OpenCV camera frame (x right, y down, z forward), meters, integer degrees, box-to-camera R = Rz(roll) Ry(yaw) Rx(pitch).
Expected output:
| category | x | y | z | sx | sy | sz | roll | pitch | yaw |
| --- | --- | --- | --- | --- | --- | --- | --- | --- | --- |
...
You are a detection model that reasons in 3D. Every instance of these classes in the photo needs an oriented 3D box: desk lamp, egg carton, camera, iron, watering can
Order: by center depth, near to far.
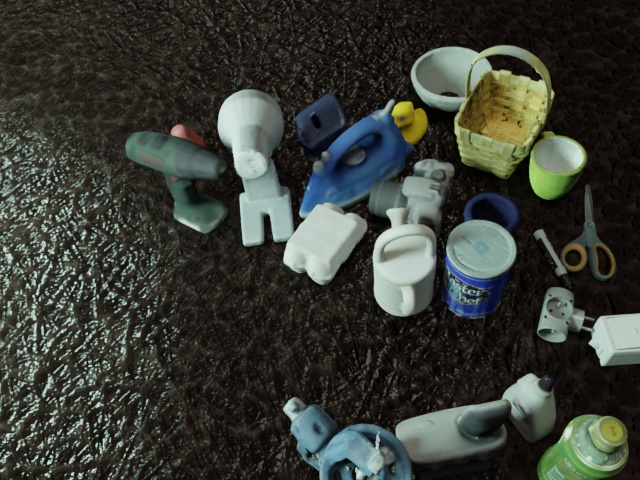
| category | x | y | z | sx | sy | sz | roll | pitch | yaw |
| --- | --- | --- | --- | --- | --- | --- | --- | --- | --- |
| watering can | 0.130 | 0.028 | 0.908 | 0.101 | 0.194 | 0.172 | -23 | 57 | -9 |
| egg carton | 0.009 | 0.004 | 1.014 | 0.107 | 0.069 | 0.150 | 26 | 63 | 22 |
| desk lamp | -0.111 | -0.132 | 1.032 | 0.118 | 0.214 | 0.203 | -10 | 56 | 0 |
| camera | 0.164 | -0.085 | 1.037 | 0.136 | 0.101 | 0.143 | 12 | 58 | 14 |
| iron | 0.056 | -0.153 | 1.071 | 0.259 | 0.142 | 0.118 | -38 | 60 | -18 |

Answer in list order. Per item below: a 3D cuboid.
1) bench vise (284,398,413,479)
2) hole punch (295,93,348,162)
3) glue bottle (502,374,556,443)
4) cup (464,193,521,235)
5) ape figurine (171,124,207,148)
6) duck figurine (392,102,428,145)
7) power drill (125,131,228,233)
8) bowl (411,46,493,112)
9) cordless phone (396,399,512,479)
| category | x | y | z | sx | sy | sz | roll | pitch | yaw |
| --- | --- | --- | --- | --- | --- | --- | --- | --- | --- |
| bench vise | 0.025 | 0.280 | 0.735 | 0.207 | 0.220 | 0.121 | 18 | 60 | 18 |
| hole punch | 0.003 | -0.228 | 1.158 | 0.101 | 0.091 | 0.108 | -18 | 56 | -6 |
| glue bottle | 0.290 | 0.217 | 0.776 | 0.037 | 0.173 | 0.078 | -27 | 57 | -11 |
| cup | 0.294 | -0.009 | 0.975 | 0.091 | 0.095 | 0.117 | -17 | 56 | -5 |
| ape figurine | -0.275 | -0.201 | 1.171 | 0.076 | 0.092 | 0.078 | 9 | 58 | 13 |
| duck figurine | 0.171 | -0.241 | 1.150 | 0.105 | 0.086 | 0.077 | -36 | 59 | -17 |
| power drill | -0.238 | -0.108 | 1.033 | 0.229 | 0.209 | 0.076 | 24 | 62 | 21 |
| bowl | 0.274 | -0.324 | 1.202 | 0.167 | 0.075 | 0.167 | -3 | 56 | 5 |
| cordless phone | 0.177 | 0.249 | 0.760 | 0.147 | 0.185 | 0.094 | -14 | 56 | -3 |
